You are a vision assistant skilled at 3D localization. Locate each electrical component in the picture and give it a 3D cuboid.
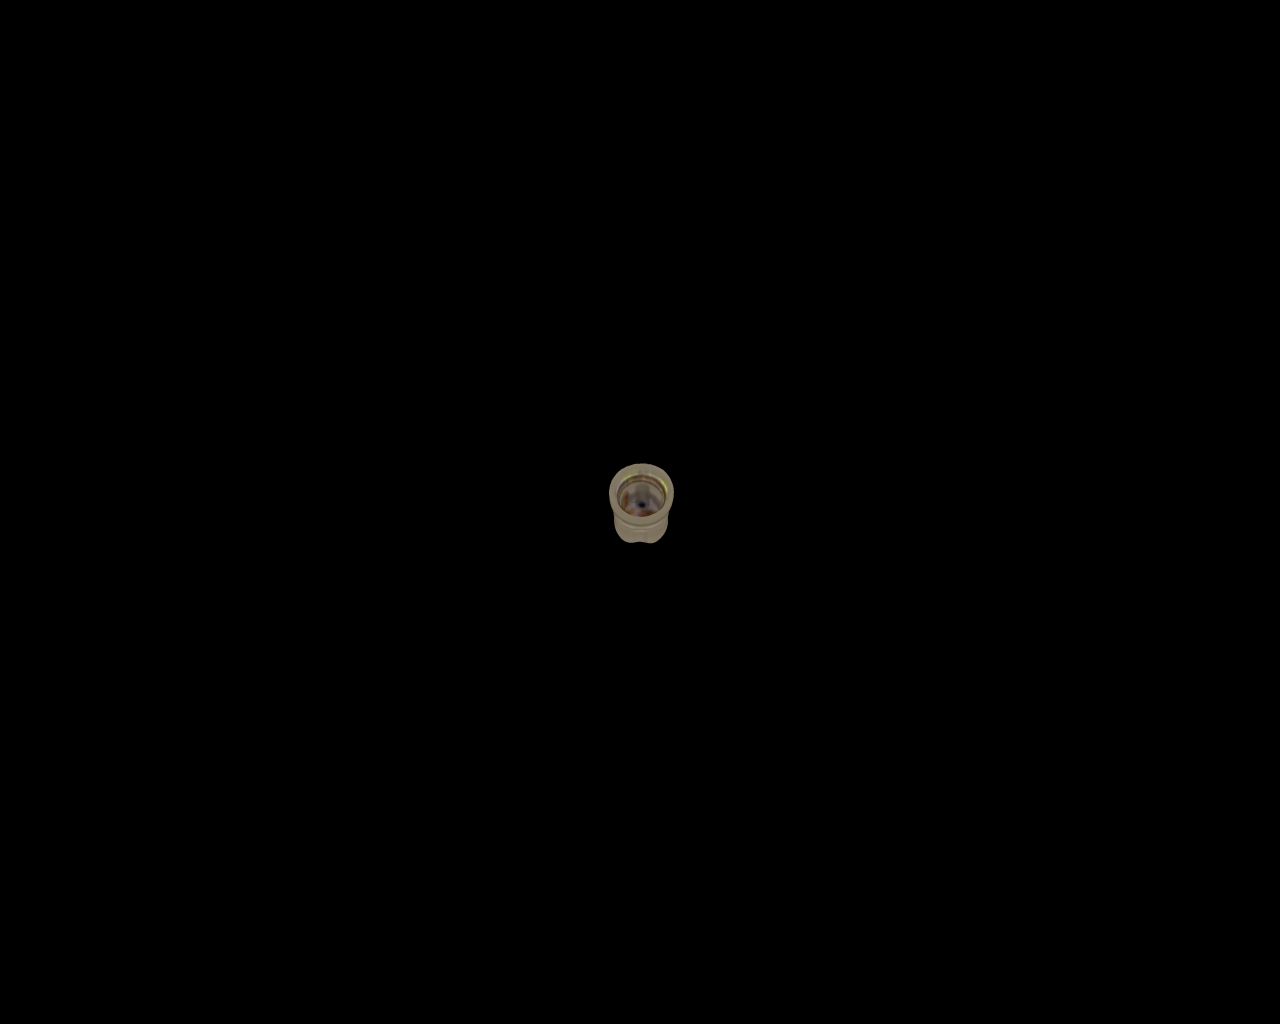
[{"bbox_3d":[0.001,-0.003,0.650,0.040,0.040,0.046,0,-28,0],"label":"electrical component"}]
